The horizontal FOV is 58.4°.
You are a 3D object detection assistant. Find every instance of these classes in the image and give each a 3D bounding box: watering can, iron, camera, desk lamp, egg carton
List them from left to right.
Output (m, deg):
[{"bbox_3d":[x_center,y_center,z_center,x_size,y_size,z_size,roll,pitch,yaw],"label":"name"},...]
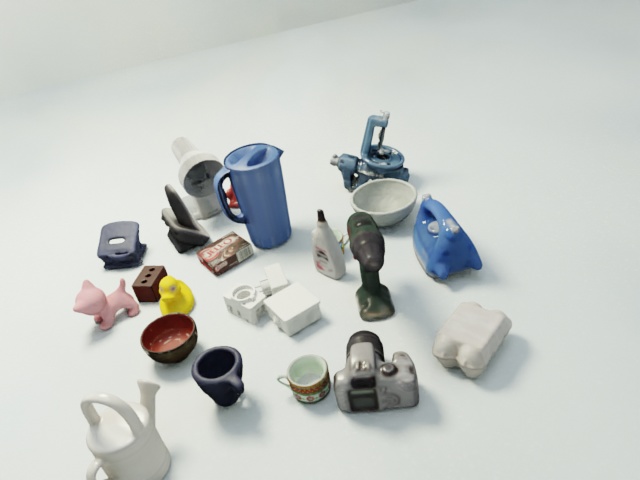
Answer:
[{"bbox_3d":[-0.313,0.301,0.910,0.101,0.194,0.172,-8,35,3],"label":"watering can"},{"bbox_3d":[-0.332,-0.164,1.550,0.118,0.214,0.202,-26,38,-21],"label":"desk lamp"},{"bbox_3d":[0.095,0.217,1.004,0.143,0.101,0.137,-6,35,6],"label":"camera"},{"bbox_3d":[0.261,-0.029,1.272,0.118,0.142,0.257,-15,35,-6],"label":"iron"},{"bbox_3d":[0.276,0.177,1.042,0.107,0.069,0.150,18,44,34],"label":"egg carton"}]

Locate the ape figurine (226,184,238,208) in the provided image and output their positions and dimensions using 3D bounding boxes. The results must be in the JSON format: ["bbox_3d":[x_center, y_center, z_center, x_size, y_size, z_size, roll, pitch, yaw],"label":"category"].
[{"bbox_3d":[-0.226,-0.138,1.592,0.076,0.092,0.077,-26,38,-21],"label":"ape figurine"}]

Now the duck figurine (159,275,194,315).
[{"bbox_3d":[-0.325,0.116,1.267,0.077,0.086,0.104,-7,35,5],"label":"duck figurine"}]

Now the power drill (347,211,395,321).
[{"bbox_3d":[0.100,0.054,1.138,0.075,0.209,0.229,-11,35,0],"label":"power drill"}]

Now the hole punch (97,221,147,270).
[{"bbox_3d":[-0.505,0.012,1.454,0.108,0.091,0.101,-6,35,6],"label":"hole punch"}]

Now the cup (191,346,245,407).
[{"bbox_3d":[-0.165,0.257,1.021,0.117,0.095,0.092,25,48,40],"label":"cup"}]

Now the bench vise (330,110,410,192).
[{"bbox_3d":[0.128,-0.231,1.521,0.207,0.220,0.121,-11,35,0],"label":"bench vise"}]

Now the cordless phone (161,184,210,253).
[{"bbox_3d":[-0.359,-0.076,1.458,0.094,0.185,0.147,-28,39,-23],"label":"cordless phone"}]

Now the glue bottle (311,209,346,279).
[{"bbox_3d":[0.012,0.005,1.261,0.077,0.173,0.037,20,45,36],"label":"glue bottle"}]

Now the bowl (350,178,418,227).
[{"bbox_3d":[0.161,-0.083,1.431,0.167,0.075,0.167,-7,35,5],"label":"bowl"}]

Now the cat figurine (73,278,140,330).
[{"bbox_3d":[-0.476,0.131,1.256,0.128,0.118,0.067,-31,40,-27],"label":"cat figurine"}]
